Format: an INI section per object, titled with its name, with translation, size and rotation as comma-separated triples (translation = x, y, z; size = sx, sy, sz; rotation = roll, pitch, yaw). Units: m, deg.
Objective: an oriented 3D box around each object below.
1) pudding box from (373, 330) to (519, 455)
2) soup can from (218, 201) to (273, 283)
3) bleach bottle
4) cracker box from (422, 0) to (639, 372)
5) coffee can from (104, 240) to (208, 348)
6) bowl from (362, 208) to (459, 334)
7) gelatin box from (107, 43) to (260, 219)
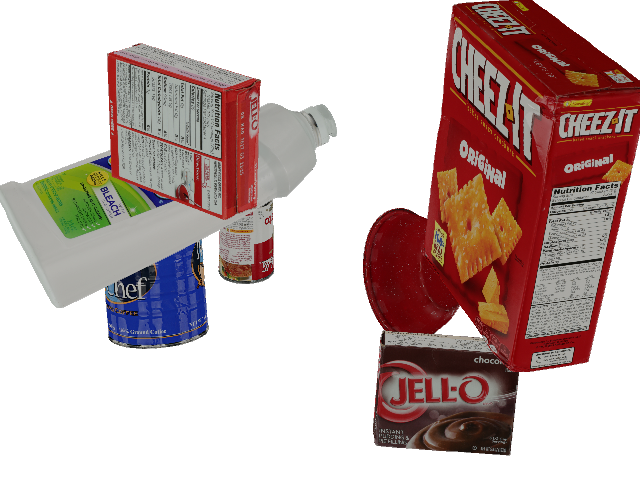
[pudding box]
translation = 0.102, 0.123, 0.866
size = 0.113, 0.090, 0.039
rotation = 3, 19, 1
[soup can]
translation = -0.090, -0.008, 1.286
size = 0.068, 0.102, 0.068
rotation = 1, 25, 0
[bleach bottle]
translation = -0.106, -0.046, 0.807
size = 0.250, 0.103, 0.068
rotation = -27, -35, -15
[cracker box]
translation = 0.139, -0.040, 0.751
size = 0.072, 0.214, 0.164
rotation = -8, 34, -16
[coffee can]
translation = -0.167, 0.025, 1.067
size = 0.103, 0.140, 0.103
rotation = -2, 14, 0
[bowl]
translation = 0.120, 0.038, 1.229
size = 0.055, 0.162, 0.161
rotation = -11, -7, 41
[gelatin box]
translation = -0.073, -0.059, 0.573
size = 0.089, 0.073, 0.030
rotation = 20, 32, 31
